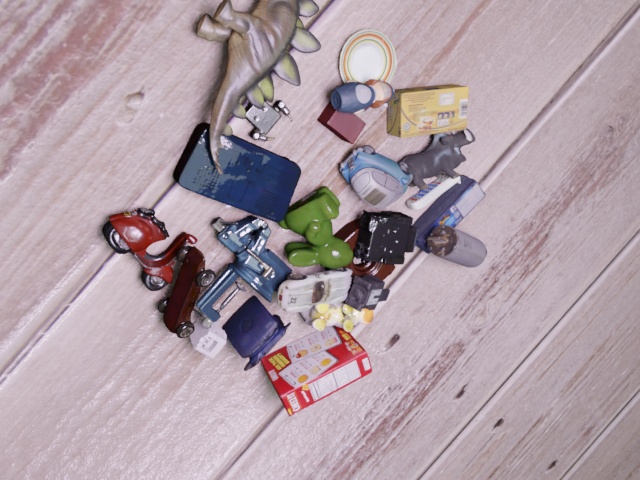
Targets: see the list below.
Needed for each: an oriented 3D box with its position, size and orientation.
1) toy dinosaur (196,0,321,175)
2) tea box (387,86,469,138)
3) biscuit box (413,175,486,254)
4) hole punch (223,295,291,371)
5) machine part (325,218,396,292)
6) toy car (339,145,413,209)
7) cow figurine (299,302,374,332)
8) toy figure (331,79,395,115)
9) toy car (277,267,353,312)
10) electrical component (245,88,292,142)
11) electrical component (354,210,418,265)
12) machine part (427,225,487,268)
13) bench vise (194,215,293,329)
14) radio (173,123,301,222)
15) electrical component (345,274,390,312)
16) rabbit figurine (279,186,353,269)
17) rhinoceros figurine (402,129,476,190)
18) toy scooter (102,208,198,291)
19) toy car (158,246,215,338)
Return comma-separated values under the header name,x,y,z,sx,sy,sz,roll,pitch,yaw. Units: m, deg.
name,x,y,z,sx,sy,sz,roll,pitch,yaw
toy dinosaur,-0.112,-0.352,0.965,0.198,0.105,0.471,32,87,-31
tea box,0.235,-0.283,1.174,0.170,0.068,0.098,-9,113,-18
biscuit box,0.300,-0.062,1.292,0.202,0.063,0.059,-45,121,-1
hole punch,-0.144,0.197,1.178,0.142,0.116,0.092,-43,112,-3
machine part,0.097,0.040,1.249,0.179,0.056,0.179,-8,111,-21
toy car,0.123,-0.124,1.153,0.161,0.103,0.109,27,131,-28
cow figurine,0.038,0.173,1.254,0.167,0.098,0.068,7,88,-30
toy figure,0.095,-0.290,1.082,0.154,0.058,0.064,-18,125,-29
toy car,-0.005,0.104,1.147,0.201,0.056,0.073,-7,113,-40
electrical component,-0.106,-0.243,1.058,0.102,0.045,0.078,-45,121,-2
electrical component,0.151,-0.006,1.193,0.134,0.058,0.114,1,108,-24
machine part,0.324,0.017,1.260,0.243,0.079,0.079,18,103,-50
bench vise,-0.174,0.072,1.107,0.240,0.129,0.223,-49,124,-9
radio,-0.159,-0.132,1.064,0.229,0.073,0.131,20,100,-30
electrical component,0.113,0.118,1.219,0.119,0.048,0.074,-3,116,-58
rabbit figurine,-0.002,-0.003,1.137,0.159,0.121,0.170,-32,103,2
rhinoceros figurine,0.269,-0.190,1.229,0.190,0.073,0.112,-28,107,-9
toy scooter,-0.321,0.003,1.046,0.135,0.075,0.183,-35,122,-7
toy car,-0.260,0.101,1.055,0.053,0.089,0.202,-5,130,-47
